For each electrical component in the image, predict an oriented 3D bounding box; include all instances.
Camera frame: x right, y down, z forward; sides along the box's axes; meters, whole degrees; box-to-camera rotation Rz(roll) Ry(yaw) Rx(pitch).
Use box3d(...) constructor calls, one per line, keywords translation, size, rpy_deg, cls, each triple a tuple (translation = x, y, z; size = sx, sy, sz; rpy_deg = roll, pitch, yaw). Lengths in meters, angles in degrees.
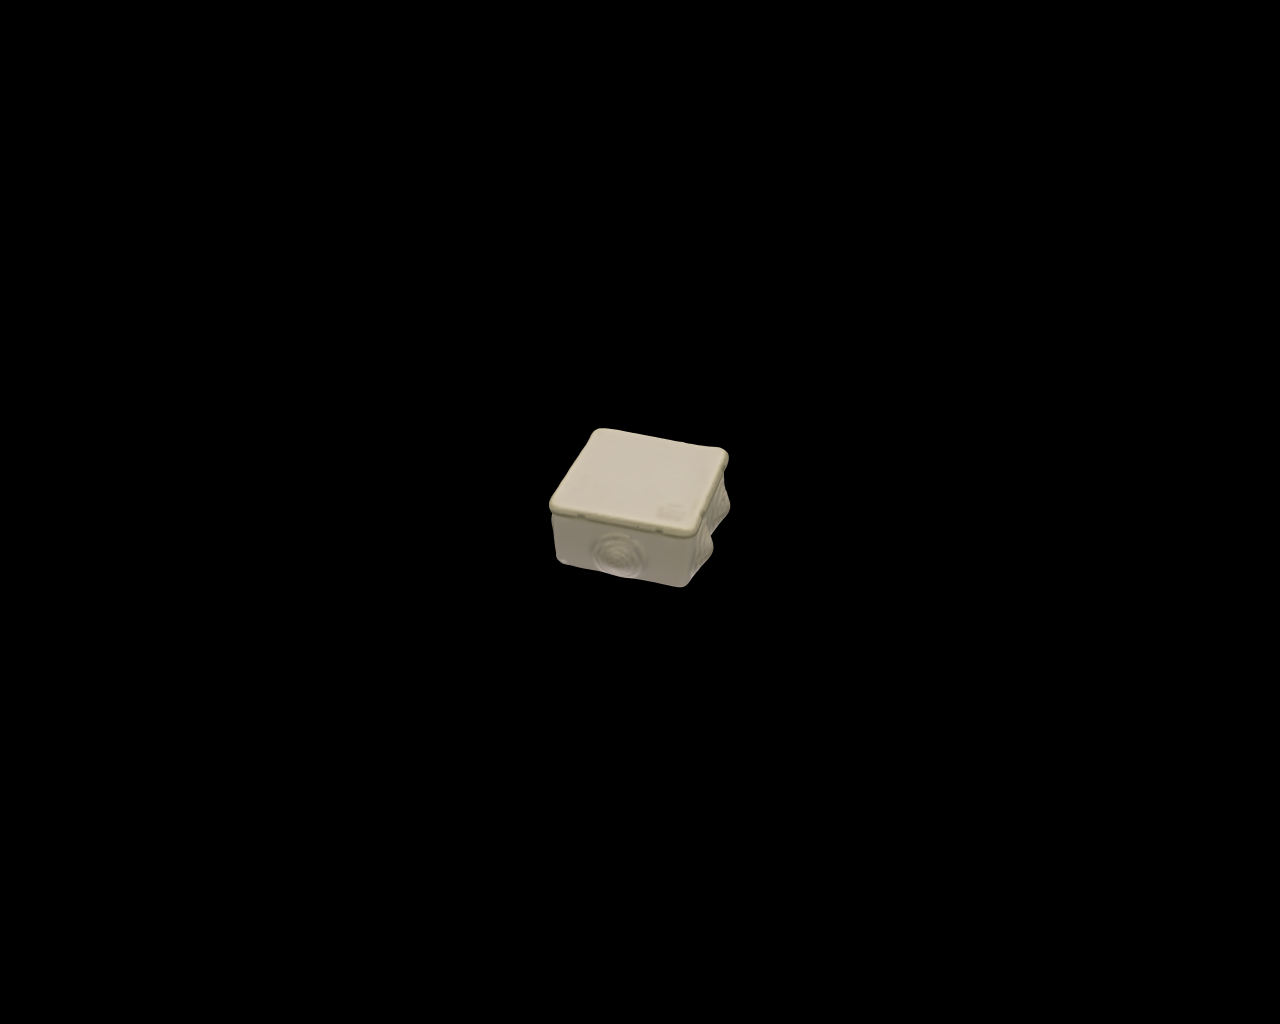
box3d(translation=(0.001, -0.003, 0.650), size=(0.100, 0.048, 0.100), rpy_deg=(11, 39, 14), cls="electrical component")
